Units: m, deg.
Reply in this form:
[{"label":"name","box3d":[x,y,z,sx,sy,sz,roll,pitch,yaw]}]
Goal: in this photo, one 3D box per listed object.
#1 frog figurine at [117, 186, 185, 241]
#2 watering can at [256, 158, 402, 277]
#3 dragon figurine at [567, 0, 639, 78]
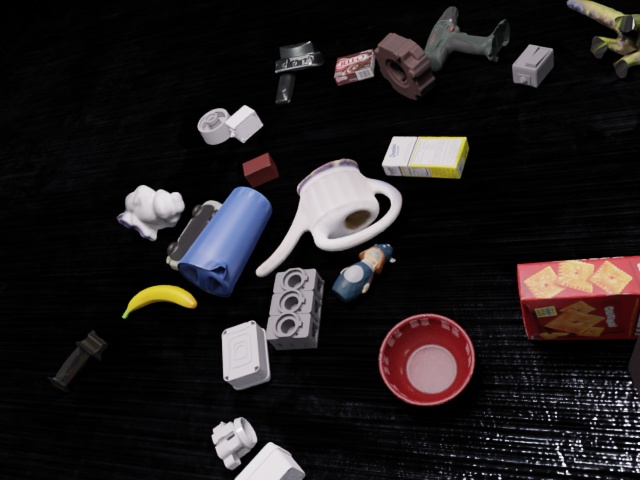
[{"label":"frog figurine","box3d":[-0.420,-0.087,1.330,0.158,0.136,0.125,-37,16,20]},{"label":"watering can","box3d":[0.003,-0.057,1.133,0.347,0.102,0.229,-22,48,1]},{"label":"dragon figurine","box3d":[0.757,-0.464,1.142,0.243,0.119,0.420,-10,51,-5]}]
